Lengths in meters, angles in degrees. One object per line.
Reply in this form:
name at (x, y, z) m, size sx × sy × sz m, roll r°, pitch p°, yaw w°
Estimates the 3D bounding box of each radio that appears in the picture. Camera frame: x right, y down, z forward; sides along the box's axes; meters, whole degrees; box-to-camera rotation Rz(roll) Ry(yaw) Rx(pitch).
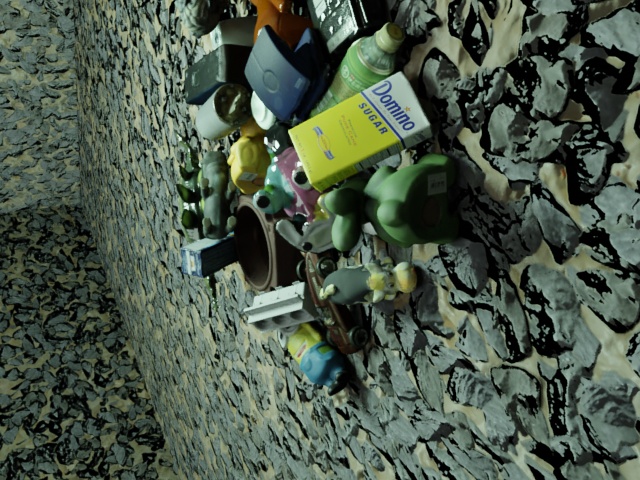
radio at (-0.175, -0.316, 1.058) m, size 0.230 × 0.131 × 0.073 m, roll 1°, pitch 94°, yaw 58°

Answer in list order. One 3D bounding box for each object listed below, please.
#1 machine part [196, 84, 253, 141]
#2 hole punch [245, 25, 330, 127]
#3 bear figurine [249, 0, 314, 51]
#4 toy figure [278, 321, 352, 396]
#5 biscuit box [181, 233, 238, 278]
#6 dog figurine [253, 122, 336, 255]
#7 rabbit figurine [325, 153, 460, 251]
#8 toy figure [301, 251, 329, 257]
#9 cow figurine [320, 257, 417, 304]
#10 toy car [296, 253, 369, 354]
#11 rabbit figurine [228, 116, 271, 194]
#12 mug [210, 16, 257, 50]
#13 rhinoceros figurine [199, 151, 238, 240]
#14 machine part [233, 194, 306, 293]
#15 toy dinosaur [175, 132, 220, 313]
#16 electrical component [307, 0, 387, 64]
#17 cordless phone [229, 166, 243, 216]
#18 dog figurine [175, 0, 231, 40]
machine part at (-0.184, -0.239, 1.019) m, size 0.243 × 0.079 × 0.079 m, roll -177°, pitch 77°, yaw -68°
hole punch at (-0.052, -0.250, 0.815) m, size 0.142 × 0.092 × 0.116 m, roll -45°, pitch 55°, yaw 52°
bear figurine at (-0.062, -0.386, 0.904) m, size 0.120 × 0.132 × 0.196 m, roll 131°, pitch 138°, yaw -52°
toy figure at (-0.011, 0.218, 1.037) m, size 0.180 × 0.082 × 0.089 m, roll 42°, pitch 175°, yaw 33°
biscuit box at (-0.215, 0.021, 1.182) m, size 0.059 × 0.202 × 0.062 m, roll 8°, pitch 108°, yaw 29°
dog figurine at (-0.024, -0.097, 0.886) m, size 0.108 × 0.191 × 0.219 m, roll -34°, pitch 24°, yaw 21°
rabbit figurine at (0.079, -0.039, 0.727) m, size 0.170 × 0.159 × 0.121 m, roll 9°, pitch 118°, yaw 51°
toy figure at (-0.001, -0.004, 0.970) m, size 0.154 × 0.058 × 0.064 m, roll -50°, pitch 19°, yaw 54°
cow figurine at (0.071, 0.065, 0.836) m, size 0.167 × 0.098 × 0.068 m, roll -22°, pitch 75°, yaw 59°
toy car at (0.017, 0.112, 0.951) m, size 0.089 × 0.053 × 0.202 m, roll -7°, pitch 110°, yaw 61°
rabbit figurine at (-0.121, -0.186, 1.072) m, size 0.162 × 0.122 × 0.173 m, roll 141°, pitch 127°, yaw -66°
mug at (-0.160, -0.390, 1.039) m, size 0.110 × 0.107 × 0.080 m, roll 15°, pitch 112°, yaw 54°
rhinoceros figurine at (-0.215, -0.096, 1.131) m, size 0.112 × 0.073 × 0.190 m, roll 140°, pitch 126°, yaw -77°
machine part at (-0.105, 0.006, 1.103) m, size 0.201 × 0.087 × 0.201 m, roll 24°, pitch 122°, yaw 55°
toy dinosaur at (-0.293, -0.051, 1.306) m, size 0.198 × 0.105 × 0.471 m, roll 106°, pitch 148°, yaw -79°
electrical component at (0.038, -0.342, 0.784) m, size 0.115 × 0.058 × 0.134 m, roll -19°, pitch 84°, yaw 57°
cordless phone at (-0.222, -0.118, 1.282) m, size 0.184 × 0.089 × 0.146 m, roll -169°, pitch 69°, yaw -69°
dog figurine at (-0.178, -0.462, 0.977) m, size 0.172 × 0.121 × 0.191 m, roll -34°, pitch 49°, yaw 20°
